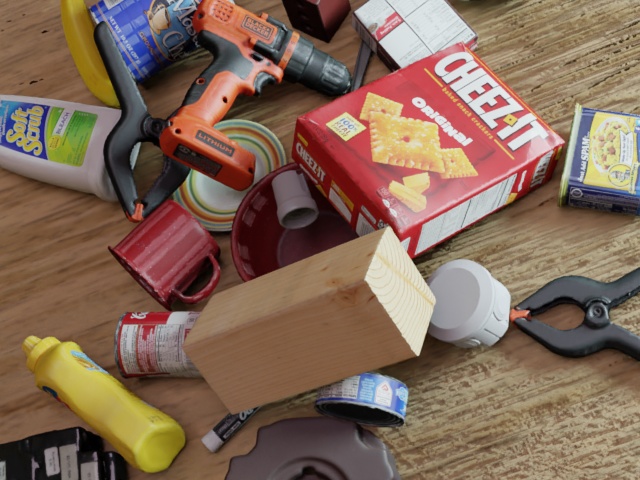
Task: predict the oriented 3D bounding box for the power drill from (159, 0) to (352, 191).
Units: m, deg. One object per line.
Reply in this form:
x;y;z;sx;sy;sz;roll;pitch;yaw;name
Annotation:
-0.073;-0.148;1.122;0.184;0.057;0.187;25;65;-8;power drill

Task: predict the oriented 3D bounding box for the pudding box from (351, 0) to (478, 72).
0.101;-0.226;1.150;0.090;0.039;0.113;-38;78;-5;pudding box

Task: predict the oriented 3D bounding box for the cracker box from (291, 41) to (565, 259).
0.105;-0.089;1.047;0.213;0.072;0.164;-28;64;-23;cracker box

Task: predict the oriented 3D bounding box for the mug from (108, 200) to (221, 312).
-0.149;0.019;1.092;0.081;0.093;0.117;-45;57;-12;mug

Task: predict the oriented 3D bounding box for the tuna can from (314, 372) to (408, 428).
0.039;0.149;0.999;0.086;0.086;0.033;5;68;15;tuna can

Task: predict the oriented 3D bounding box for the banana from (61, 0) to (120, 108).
-0.257;-0.212;1.227;0.037;0.070;0.198;-8;49;-36;banana

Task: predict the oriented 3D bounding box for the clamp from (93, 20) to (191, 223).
-0.167;-0.121;1.140;0.164;0.036;0.210;6;83;-17;clamp

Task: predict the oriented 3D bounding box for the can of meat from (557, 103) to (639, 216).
0.284;-0.077;1.047;0.084;0.057;0.102;10;72;15;can of meat

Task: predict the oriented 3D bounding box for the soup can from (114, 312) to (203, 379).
-0.147;0.105;1.070;0.102;0.068;0.068;-2;68;12;soup can

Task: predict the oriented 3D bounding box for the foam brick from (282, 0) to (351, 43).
-0.005;-0.267;1.179;0.053;0.078;0.051;29;76;21;foam brick

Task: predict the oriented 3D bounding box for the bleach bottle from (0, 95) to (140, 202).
-0.331;-0.112;1.205;0.251;0.068;0.102;10;72;19;bleach bottle

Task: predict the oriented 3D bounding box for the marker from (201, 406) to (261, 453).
-0.067;0.162;1.056;0.121;0.020;0.020;-44;66;-6;marker

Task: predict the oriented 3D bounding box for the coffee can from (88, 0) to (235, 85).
-0.174;-0.254;1.200;0.140;0.102;0.103;-33;65;-1;coffee can

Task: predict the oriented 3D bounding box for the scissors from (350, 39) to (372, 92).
0.080;-0.254;1.187;0.096;0.016;0.202;-4;68;12;scissors

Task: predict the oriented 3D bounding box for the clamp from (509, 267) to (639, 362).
0.268;0.062;1.004;0.172;0.039;0.120;7;69;16;clamp

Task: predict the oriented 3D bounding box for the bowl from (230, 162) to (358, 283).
-0.007;0.001;1.085;0.162;0.055;0.162;-5;68;12;bowl

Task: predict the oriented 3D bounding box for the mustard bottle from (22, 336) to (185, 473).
-0.224;0.152;1.054;0.192;0.096;0.058;33;81;23;mustard bottle

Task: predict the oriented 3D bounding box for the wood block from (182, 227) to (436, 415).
-0.011;0.076;0.979;0.206;0.091;0.090;-22;22;29;wood block
